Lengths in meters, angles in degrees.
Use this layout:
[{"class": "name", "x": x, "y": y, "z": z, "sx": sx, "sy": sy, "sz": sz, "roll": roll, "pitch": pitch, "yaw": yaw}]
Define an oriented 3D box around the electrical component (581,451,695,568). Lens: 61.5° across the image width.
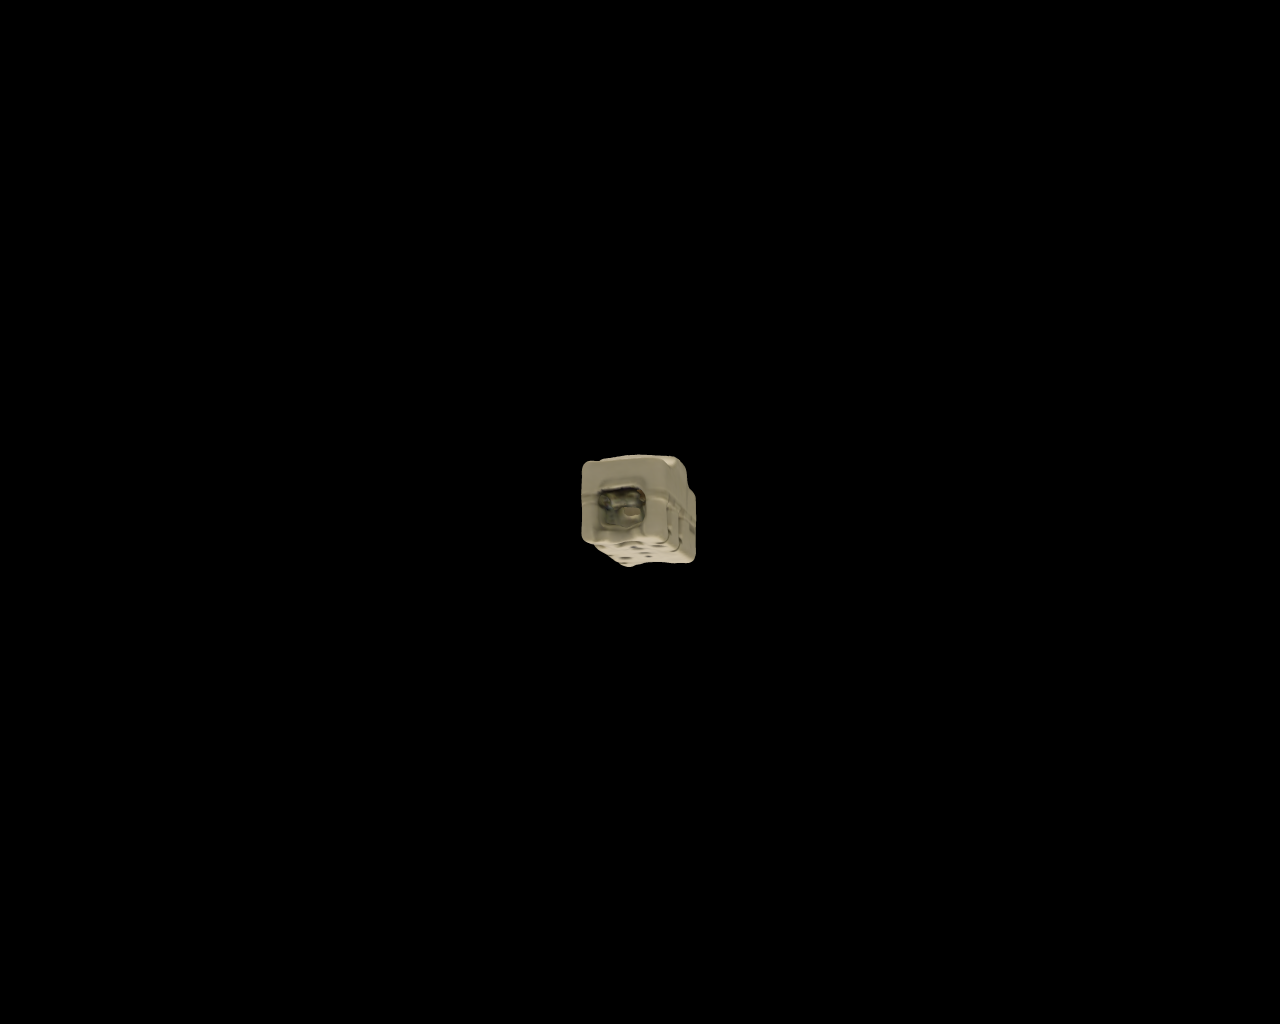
[{"class": "electrical component", "x": 0.001, "y": -0.003, "z": 0.650, "sx": 0.050, "sy": 0.056, "sz": 0.089, "roll": -4, "pitch": -14, "yaw": 15}]
